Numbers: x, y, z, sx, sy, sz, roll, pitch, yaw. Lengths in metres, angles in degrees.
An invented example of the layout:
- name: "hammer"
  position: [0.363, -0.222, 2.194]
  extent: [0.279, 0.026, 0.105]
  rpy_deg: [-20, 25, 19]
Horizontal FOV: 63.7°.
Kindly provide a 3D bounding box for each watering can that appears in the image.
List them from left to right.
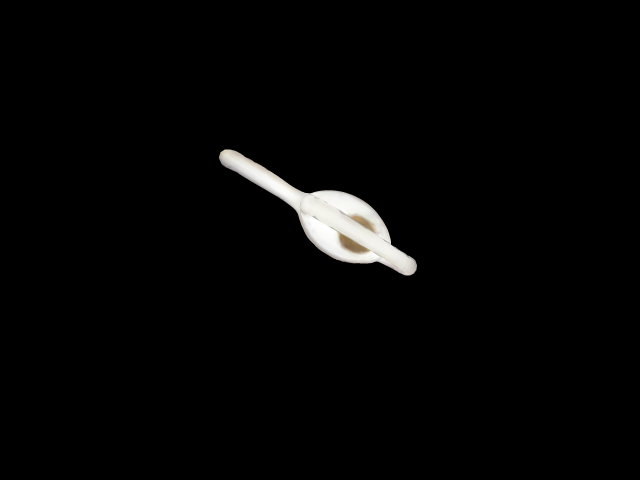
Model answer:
- name: "watering can"
  position: [0.003, -0.043, 0.850]
  extent: [0.348, 0.104, 0.224]
  rpy_deg: [32, -2, 2]
